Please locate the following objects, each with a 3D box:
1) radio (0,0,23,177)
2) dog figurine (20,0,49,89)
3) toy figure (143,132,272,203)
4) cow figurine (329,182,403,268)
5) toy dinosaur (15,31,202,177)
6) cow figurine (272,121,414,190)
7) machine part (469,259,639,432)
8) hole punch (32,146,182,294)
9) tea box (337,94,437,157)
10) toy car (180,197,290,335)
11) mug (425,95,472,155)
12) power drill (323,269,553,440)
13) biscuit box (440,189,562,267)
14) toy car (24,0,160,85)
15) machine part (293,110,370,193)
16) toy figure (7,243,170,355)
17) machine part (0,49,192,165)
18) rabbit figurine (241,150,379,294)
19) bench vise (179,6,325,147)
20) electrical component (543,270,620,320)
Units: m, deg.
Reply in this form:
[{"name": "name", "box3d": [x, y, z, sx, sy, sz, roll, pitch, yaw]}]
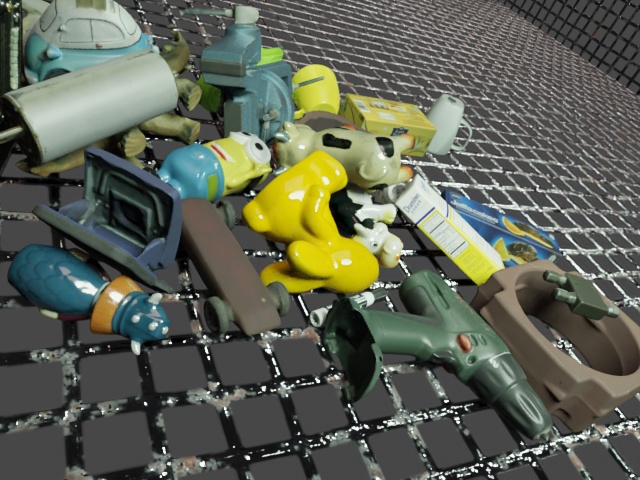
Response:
[{"name": "radio", "box3d": [-0.366, -0.182, 0.567, 0.073, 0.229, 0.131, 10, 33, -20]}, {"name": "dog figurine", "box3d": [-0.377, -0.273, 0.801, 0.190, 0.121, 0.172, 13, 68, -45]}, {"name": "toy figure", "box3d": [-0.144, -0.088, 0.702, 0.180, 0.089, 0.082, -31, 91, -38]}, {"name": "cow figurine", "box3d": [0.051, -0.028, 0.746, 0.098, 0.068, 0.167, 2, 38, -20]}, {"name": "toy dinosaur", "box3d": [-0.267, -0.206, 0.756, 0.199, 0.105, 0.471, 25, 37, 1]}, {"name": "cow figurine", "box3d": [0.018, -0.117, 0.743, 0.195, 0.085, 0.127, 18, 26, 29]}, {"name": "machine part", "box3d": [0.303, 0.126, 0.684, 0.201, 0.087, 0.202, -8, 45, -38]}, {"name": "hole punch", "box3d": [-0.199, -0.018, 0.536, 0.142, 0.115, 0.092, 25, 70, 5]}, {"name": "tea box", "box3d": [0.126, -0.219, 1.033, 0.169, 0.068, 0.098, 3, 42, -29]}, {"name": "toy car", "box3d": [-0.110, 0.028, 0.594, 0.089, 0.053, 0.202, -11, 51, -38]}, {"name": "mug", "box3d": [0.258, -0.233, 1.094, 0.110, 0.107, 0.081, 27, 38, 7]}, {"name": "power drill", "box3d": [0.120, 0.123, 0.586, 0.207, 0.086, 0.232, -2, 42, -26]}, {"name": "biscuit box", "box3d": [0.277, -0.009, 0.861, 0.203, 0.059, 0.063, 22, 36, -3]}, {"name": "toy car", "box3d": [-0.277, -0.240, 0.650, 0.162, 0.102, 0.109, -6, 49, -15]}, {"name": "machine part", "box3d": [0.027, -0.144, 0.892, 0.179, 0.056, 0.179, 16, 38, -13]}, {"name": "toy figure", "box3d": [-0.208, 0.052, 0.500, 0.154, 0.064, 0.058, 24, 21, 1]}, {"name": "machine part", "box3d": [-0.246, -0.149, 0.587, 0.079, 0.079, 0.243, 39, 53, 20]}, {"name": "rabbit figurine", "box3d": [-0.001, -0.002, 0.651, 0.173, 0.122, 0.162, 48, 40, 1]}, {"name": "bench vise", "box3d": [-0.094, -0.239, 0.816, 0.129, 0.223, 0.240, 1, 22, 22]}, {"name": "electrical component", "box3d": [0.331, 0.069, 0.680, 0.094, 0.021, 0.063, 17, 35, -9]}]
